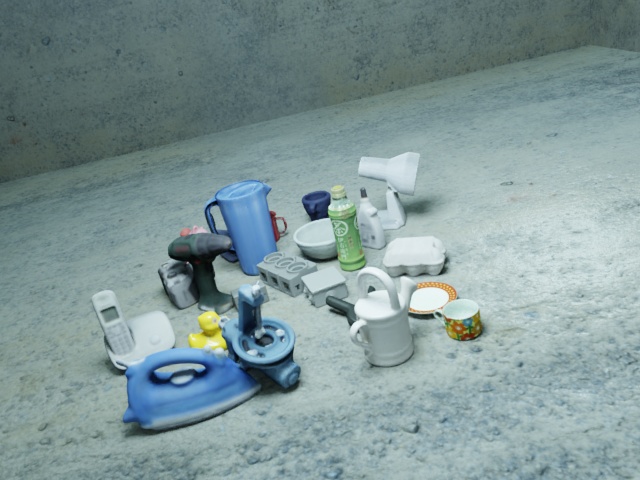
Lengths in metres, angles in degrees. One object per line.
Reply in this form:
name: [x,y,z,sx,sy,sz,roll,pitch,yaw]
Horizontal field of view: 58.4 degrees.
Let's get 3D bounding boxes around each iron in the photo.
iron: [-0.251,0.258,1.086,0.258,0.142,0.118,-13,25,-2]

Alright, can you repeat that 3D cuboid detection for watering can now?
watering can: [0.122,0.134,1.109,0.100,0.194,0.173,2,28,28]

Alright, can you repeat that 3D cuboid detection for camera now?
camera: [-0.349,0.096,1.524,0.137,0.101,0.142,-24,27,-22]

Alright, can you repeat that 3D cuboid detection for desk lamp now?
desk lamp: [0.196,-0.143,1.635,0.202,0.214,0.118,-5,26,16]

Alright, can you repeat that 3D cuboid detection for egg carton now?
egg carton: [0.232,0.041,1.403,0.150,0.069,0.107,-4,26,18]

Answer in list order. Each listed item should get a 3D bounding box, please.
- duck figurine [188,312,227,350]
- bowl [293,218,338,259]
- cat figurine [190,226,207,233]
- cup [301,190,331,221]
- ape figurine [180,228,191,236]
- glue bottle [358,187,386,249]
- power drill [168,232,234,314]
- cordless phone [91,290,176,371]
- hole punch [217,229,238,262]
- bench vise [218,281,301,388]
duck figurine: [-0.245,0.200,1.271,0.104,0.086,0.077,-13,25,-2]
bowl: [0.014,0.006,1.574,0.167,0.075,0.167,-10,25,5]
cat figurine: [-0.368,0.016,1.682,0.067,0.118,0.128,7,32,37]
cup: [-0.006,-0.088,1.758,0.091,0.095,0.118,-6,26,14]
ape figurine: [-0.401,0.007,1.746,0.077,0.092,0.076,4,30,32]
glue bottle: [0.130,-0.061,1.542,0.077,0.173,0.037,13,35,43]
power drill: [-0.275,0.073,1.408,0.228,0.209,0.076,8,32,37]
cordless phone: [-0.414,0.183,1.269,0.148,0.185,0.093,-24,27,-22]
hole punch: [-0.249,0.000,1.691,0.101,0.091,0.108,-26,28,-27]
bench vise: [-0.143,0.176,1.114,0.206,0.220,0.122,2,29,29]
